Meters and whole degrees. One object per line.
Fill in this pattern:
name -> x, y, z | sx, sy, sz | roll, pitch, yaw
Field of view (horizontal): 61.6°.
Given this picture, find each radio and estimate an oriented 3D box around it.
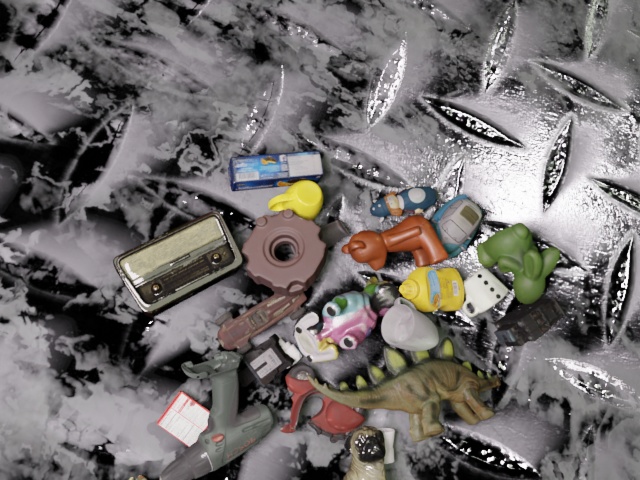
radio -> -0.278, 0.049, 1.078 | 0.230, 0.073, 0.131 | -28, 85, -18

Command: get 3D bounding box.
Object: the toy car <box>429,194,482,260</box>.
toy car -> 0.319, -0.038, 1.230 | 0.109, 0.103, 0.161 | 45, 73, -1

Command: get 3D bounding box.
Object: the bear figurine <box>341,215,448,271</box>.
bear figurine -> 0.156, 0.023, 1.168 | 0.196, 0.120, 0.132 | -23, 87, -16

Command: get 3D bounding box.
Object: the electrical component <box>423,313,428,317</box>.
electrical component -> 0.203, 0.177, 1.173 | 0.063, 0.021, 0.094 | 23, 27, 18

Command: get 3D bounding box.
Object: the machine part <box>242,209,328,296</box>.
machine part -> -0.072, 0.024, 1.108 | 0.179, 0.056, 0.179 | -1, 68, 2

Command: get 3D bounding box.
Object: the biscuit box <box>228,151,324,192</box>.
biscuit box -> -0.098, -0.151, 1.177 | 0.203, 0.063, 0.059 | -7, 79, -15

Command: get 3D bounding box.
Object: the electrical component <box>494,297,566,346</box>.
electrical component -> 0.461, 0.186, 1.203 | 0.134, 0.115, 0.058 | -29, 83, -20

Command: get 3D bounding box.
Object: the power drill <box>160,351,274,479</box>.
power drill -> -0.199, 0.322, 0.988 | 0.232, 0.086, 0.207 | -14, 97, -33

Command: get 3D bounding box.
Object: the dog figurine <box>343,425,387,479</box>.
dog figurine -> 0.061, 0.474, 1.047 | 0.172, 0.121, 0.190 | -15, 68, -1

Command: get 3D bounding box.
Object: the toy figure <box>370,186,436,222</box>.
toy figure -> 0.189, -0.088, 1.236 | 0.154, 0.057, 0.064 | -14, 42, -15

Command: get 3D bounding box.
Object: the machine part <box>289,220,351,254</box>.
machine part -> -0.002, -0.004, 1.178 | 0.139, 0.039, 0.084 | -22, 78, -16

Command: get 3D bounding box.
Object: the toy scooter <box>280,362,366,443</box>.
toy scooter -> -0.005, 0.344, 1.074 | 0.184, 0.075, 0.135 | 32, 71, -1

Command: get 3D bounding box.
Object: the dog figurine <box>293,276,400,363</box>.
dog figurine -> 0.068, 0.155, 1.127 | 0.219, 0.191, 0.108 | -25, 84, -52

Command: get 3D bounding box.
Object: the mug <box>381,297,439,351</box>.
mug -> 0.183, 0.173, 1.072 | 0.107, 0.081, 0.110 | 29, 35, -35

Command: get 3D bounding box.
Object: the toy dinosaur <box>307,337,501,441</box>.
toy dinosaur -> 0.199, 0.302, 1.098 | 0.471, 0.105, 0.199 | -1, 58, -31

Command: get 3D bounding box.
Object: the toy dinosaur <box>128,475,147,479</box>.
toy dinosaur -> -0.208, 0.589, 0.949 | 0.192, 0.131, 0.404 | -41, 93, -6

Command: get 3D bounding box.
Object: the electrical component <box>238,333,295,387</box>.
electrical component -> -0.117, 0.247, 1.061 | 0.119, 0.048, 0.075 | -34, 86, 4

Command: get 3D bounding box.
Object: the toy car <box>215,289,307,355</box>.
toy car -> -0.117, 0.156, 1.104 | 0.202, 0.053, 0.089 | -30, 83, -18

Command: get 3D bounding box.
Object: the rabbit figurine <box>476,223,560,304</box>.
rabbit figurine -> 0.464, 0.054, 1.210 | 0.121, 0.159, 0.170 | -10, 71, -25
